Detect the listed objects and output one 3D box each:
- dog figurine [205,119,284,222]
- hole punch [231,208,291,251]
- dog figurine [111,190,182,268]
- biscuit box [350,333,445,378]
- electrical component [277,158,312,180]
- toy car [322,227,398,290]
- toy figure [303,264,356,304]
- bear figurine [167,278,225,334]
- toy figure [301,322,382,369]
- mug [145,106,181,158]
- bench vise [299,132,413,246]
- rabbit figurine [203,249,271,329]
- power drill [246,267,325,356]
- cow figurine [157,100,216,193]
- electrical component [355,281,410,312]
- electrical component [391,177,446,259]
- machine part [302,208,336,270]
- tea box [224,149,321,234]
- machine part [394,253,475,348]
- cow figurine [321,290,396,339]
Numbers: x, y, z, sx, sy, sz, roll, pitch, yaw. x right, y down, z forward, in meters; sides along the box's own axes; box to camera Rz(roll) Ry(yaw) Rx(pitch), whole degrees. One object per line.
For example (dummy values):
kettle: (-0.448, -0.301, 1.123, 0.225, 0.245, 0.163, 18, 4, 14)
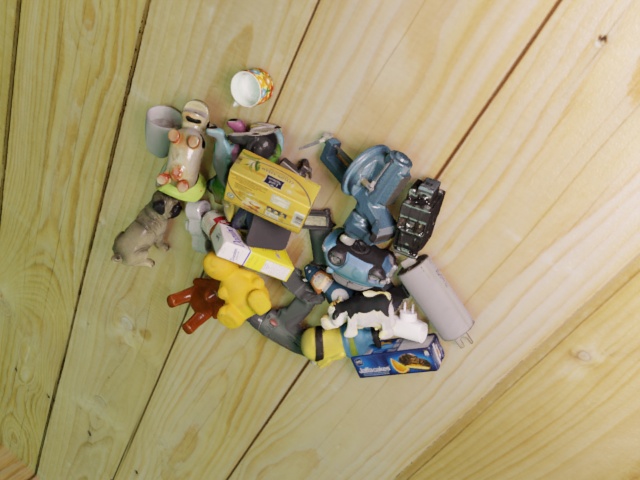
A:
dog figurine: (-0.165, -0.144, 1.164, 0.192, 0.108, 0.219, 14, 124, 20)
hole punch: (-0.121, -0.048, 1.176, 0.092, 0.142, 0.115, 39, 111, 50)
dog figurine: (-0.435, -0.034, 1.330, 0.121, 0.172, 0.190, 31, 133, -1)
biscuit box: (0.171, 0.261, 1.203, 0.203, 0.059, 0.062, -16, 106, 34)
electrical component: (-0.064, -0.132, 1.137, 0.078, 0.045, 0.102, 34, 119, -8)
toy car: (0.077, 0.051, 1.129, 0.162, 0.109, 0.102, 29, 133, 9)
toy figure: (0.026, 0.107, 1.210, 0.154, 0.064, 0.057, 38, 157, 4)
bear figurine: (-0.279, 0.146, 1.339, 0.196, 0.132, 0.120, -26, 95, 54)
toy figure: (0.046, 0.225, 1.216, 0.180, 0.082, 0.089, -15, 94, 8)
mug: (-0.353, -0.238, 1.242, 0.109, 0.081, 0.107, 29, 136, -1)
bench vise: (0.071, -0.111, 1.047, 0.241, 0.129, 0.223, 49, 139, 25)
rabbit figurine: (-0.188, 0.083, 1.201, 0.122, 0.162, 0.173, -29, 113, 23)
power drill: (-0.089, 0.166, 1.290, 0.232, 0.086, 0.207, 35, 121, 11)
cow figurine: (-0.278, -0.203, 1.153, 0.085, 0.127, 0.194, 15, 98, -1)
electrical component: (0.142, 0.117, 1.156, 0.119, 0.048, 0.074, -30, 98, 36)
electrical component: (0.187, -0.048, 1.008, 0.058, 0.115, 0.134, 20, 124, 16)
machine part: (-0.002, -0.004, 1.184, 0.084, 0.039, 0.138, -2, 111, 21)
tea box: (-0.095, -0.093, 1.054, 0.170, 0.068, 0.098, 27, 142, -2)
machine part: (0.234, 0.116, 1.087, 0.079, 0.079, 0.243, -32, 95, 36)
cow figurine: (0.074, 0.151, 1.134, 0.168, 0.068, 0.098, -1, 111, 23)
